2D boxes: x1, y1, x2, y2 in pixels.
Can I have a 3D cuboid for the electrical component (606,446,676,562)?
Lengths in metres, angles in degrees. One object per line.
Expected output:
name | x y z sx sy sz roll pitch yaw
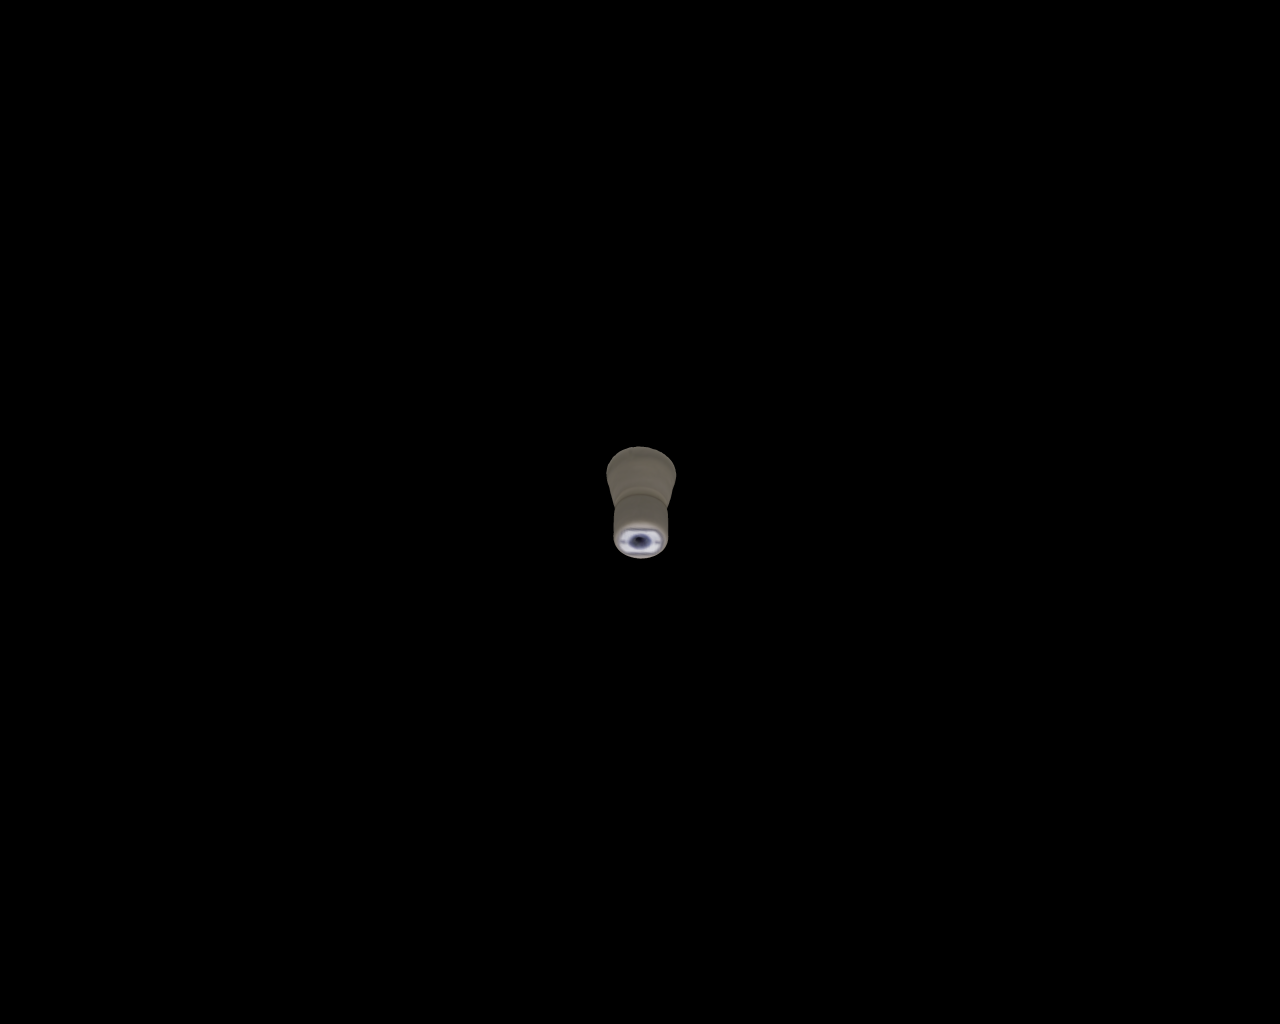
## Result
electrical component | 0.001 -0.003 0.650 0.044 0.044 0.065 0 44 0
